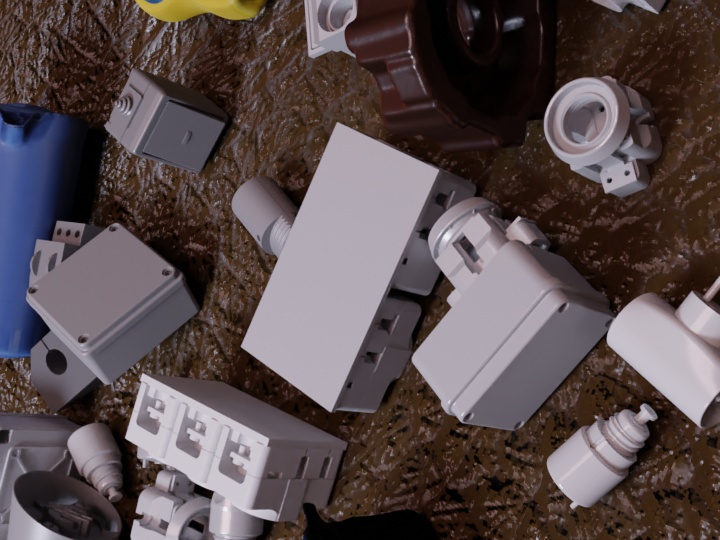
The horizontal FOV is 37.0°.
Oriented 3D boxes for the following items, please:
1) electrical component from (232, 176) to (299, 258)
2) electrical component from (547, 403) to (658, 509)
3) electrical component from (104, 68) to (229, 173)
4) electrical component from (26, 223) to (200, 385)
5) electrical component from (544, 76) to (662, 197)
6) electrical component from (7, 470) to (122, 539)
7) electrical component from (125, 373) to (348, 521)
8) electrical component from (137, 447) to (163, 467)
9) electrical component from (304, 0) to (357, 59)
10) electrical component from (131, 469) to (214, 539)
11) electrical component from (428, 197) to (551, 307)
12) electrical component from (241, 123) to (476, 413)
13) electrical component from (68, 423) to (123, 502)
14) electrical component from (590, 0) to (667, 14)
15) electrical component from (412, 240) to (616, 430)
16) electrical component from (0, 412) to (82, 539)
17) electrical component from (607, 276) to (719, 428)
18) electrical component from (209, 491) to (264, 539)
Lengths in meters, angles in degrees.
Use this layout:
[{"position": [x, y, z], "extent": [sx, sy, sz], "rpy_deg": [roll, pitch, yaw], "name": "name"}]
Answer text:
[{"position": [-0.066, -0.035, 0.872], "extent": [0.043, 0.043, 0.081], "rpy_deg": [-53, 54, 18], "name": "electrical component"}, {"position": [0.152, 0.112, 0.666], "extent": [0.078, 0.040, 0.040], "rpy_deg": [-48, 56, 22], "name": "electrical component"}, {"position": [-0.172, -0.130, 0.943], "extent": [0.061, 0.096, 0.061], "rpy_deg": [40, 107, 36], "name": "electrical component"}, {"position": [-0.217, 0.027, 0.943], "extent": [0.109, 0.056, 0.109], "rpy_deg": [-41, 49, -18], "name": "electrical component"}, {"position": [0.155, -0.091, 0.694], "extent": [0.058, 0.057, 0.078], "rpy_deg": [-23, 67, 34], "name": "electrical component"}, {"position": [-0.260, 0.224, 0.942], "extent": [0.099, 0.099, 0.064], "rpy_deg": [23, 102, 40], "name": "electrical component"}, {"position": [-0.099, 0.136, 0.834], "extent": [0.150, 0.089, 0.061], "rpy_deg": [19, 93, 40], "name": "electrical component"}, {"position": [-0.169, 0.131, 0.924], "extent": [0.040, 0.040, 0.078], "rpy_deg": [-6, 77, 38], "name": "electrical component"}, {"position": [-0.005, -0.232, 0.849], "extent": [0.079, 0.063, 0.121], "rpy_deg": [-16, 71, 36], "name": "electrical component"}, {"position": [-0.146, 0.209, 0.879], "extent": [0.057, 0.058, 0.078], "rpy_deg": [10, 87, 43], "name": "electrical component"}, {"position": [0.084, -0.012, 0.737], "extent": [0.078, 0.058, 0.057], "rpy_deg": [-49, 58, 21], "name": "electrical component"}, {"position": [0.000, 0.000, 0.800], "extent": [0.105, 0.060, 0.186], "rpy_deg": [31, 101, 39], "name": "electrical component"}, {"position": [-0.234, 0.174, 0.968], "extent": [0.040, 0.040, 0.078], "rpy_deg": [-49, 55, 21], "name": "electrical component"}, {"position": [0.135, -0.221, 0.676], "extent": [0.089, 0.150, 0.061], "rpy_deg": [38, 104, 38], "name": "electrical component"}, {"position": [0.100, 0.045, 0.698], "extent": [0.113, 0.078, 0.057], "rpy_deg": [-52, 51, 19], "name": "electrical component"}, {"position": [-0.315, 0.189, 0.987], "extent": [0.056, 0.109, 0.108], "rpy_deg": [15, 90, 37], "name": "electrical component"}, {"position": [0.200, 0.039, 0.639], "extent": [0.077, 0.044, 0.079], "rpy_deg": [46, 110, 35], "name": "electrical component"}, {"position": [-0.098, 0.206, 0.849], "extent": [0.043, 0.043, 0.062], "rpy_deg": [-2, 81, 39], "name": "electrical component"}]
